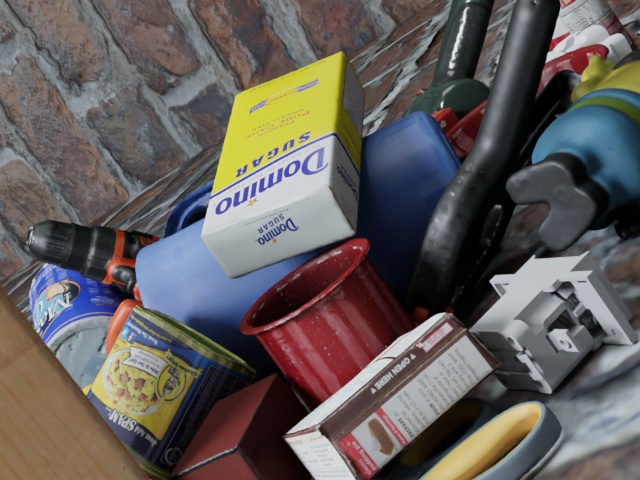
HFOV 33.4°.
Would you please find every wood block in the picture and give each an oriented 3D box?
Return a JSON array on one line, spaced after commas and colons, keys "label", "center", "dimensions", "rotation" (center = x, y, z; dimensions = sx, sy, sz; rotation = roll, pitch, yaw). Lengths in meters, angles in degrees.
[{"label": "wood block", "center": [-0.162, 0.119, 0.574], "dimensions": [0.090, 0.206, 0.090], "rotation": [-39, 12, -22]}]

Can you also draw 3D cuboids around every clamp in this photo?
[{"label": "clamp", "center": [0.113, -0.041, 0.672], "dimensions": [0.164, 0.036, 0.210], "rotation": [9, -75, -66]}]

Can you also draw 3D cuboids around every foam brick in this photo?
[{"label": "foam brick", "center": [-0.039, 0.122, 0.601], "dimensions": [0.051, 0.053, 0.078], "rotation": [-29, 12, 26]}]

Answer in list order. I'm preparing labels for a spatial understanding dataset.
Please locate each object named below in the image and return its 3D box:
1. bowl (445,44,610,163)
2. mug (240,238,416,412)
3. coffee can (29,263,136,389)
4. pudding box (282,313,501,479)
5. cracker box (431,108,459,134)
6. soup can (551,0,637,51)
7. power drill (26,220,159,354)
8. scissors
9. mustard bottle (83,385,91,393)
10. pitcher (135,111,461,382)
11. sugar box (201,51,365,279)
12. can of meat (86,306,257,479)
[{"label": "bowl", "center": [0.169, -0.088, 0.848], "dimensions": [0.162, 0.055, 0.162], "rotation": [-33, 12, 8]}, {"label": "mug", "center": [0.013, 0.055, 0.651], "dimensions": [0.093, 0.081, 0.117], "rotation": [-33, 12, 11]}, {"label": "coffee can", "center": [-0.220, 0.085, 1.016], "dimensions": [0.103, 0.102, 0.140], "rotation": [-35, 32, 0]}, {"label": "pudding box", "center": [0.032, 0.083, 0.540], "dimensions": [0.090, 0.039, 0.113], "rotation": [-39, -5, -15]}, {"label": "cracker box", "center": [0.023, -0.026, 0.969], "dimensions": [0.164, 0.072, 0.214], "rotation": [-42, 13, -33]}, {"label": "soup can", "center": [0.241, -0.205, 0.996], "dimensions": [0.068, 0.102, 0.068], "rotation": [-33, 12, 8]}, {"label": "power drill", "center": [-0.160, 0.043, 0.936], "dimensions": [0.057, 0.184, 0.188], "rotation": [-69, 25, 18]}, {"label": "scissors", "center": [0.020, 0.132, 0.492], "dimensions": [0.202, 0.016, 0.096], "rotation": [-34, 10, 1]}, {"label": "mustard bottle", "center": [-0.133, 0.136, 0.786], "dimensions": [0.192, 0.058, 0.096], "rotation": [-17, 27, 53]}, {"label": "pitcher", "center": [-0.005, 0.001, 0.781], "dimensions": [0.243, 0.149, 0.145], "rotation": [-29, 7, 9]}, {"label": "sugar box", "center": [-0.021, -0.056, 0.720], "dimensions": [0.093, 0.048, 0.176], "rotation": [-20, 31, 18]}, {"label": "can of meat", "center": [-0.098, 0.098, 0.678], "dimensions": [0.102, 0.057, 0.084], "rotation": [25, 86, 41]}]
